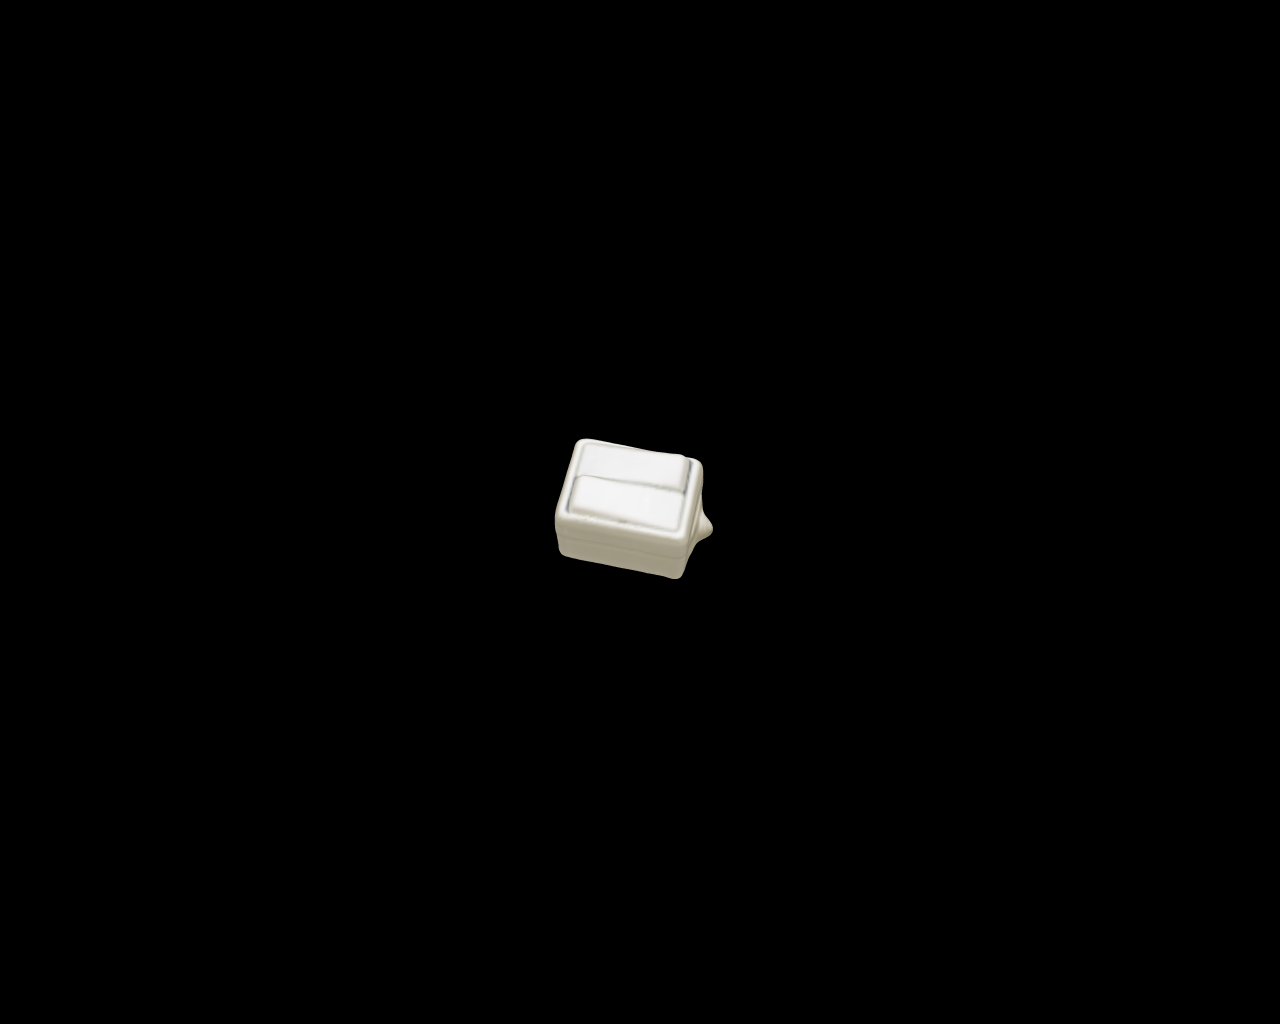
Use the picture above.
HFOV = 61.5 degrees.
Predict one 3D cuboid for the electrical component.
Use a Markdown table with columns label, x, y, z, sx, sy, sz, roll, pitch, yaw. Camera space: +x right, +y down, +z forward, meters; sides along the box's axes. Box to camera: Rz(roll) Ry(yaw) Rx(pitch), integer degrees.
| label | x | y | z | sx | sy | sz | roll | pitch | yaw |
| --- | --- | --- | --- | --- | --- | --- | --- | --- | --- |
| electrical component | 0.001 | -0.003 | 0.650 | 0.096 | 0.062 | 0.061 | 11 | -29 | 7 |
